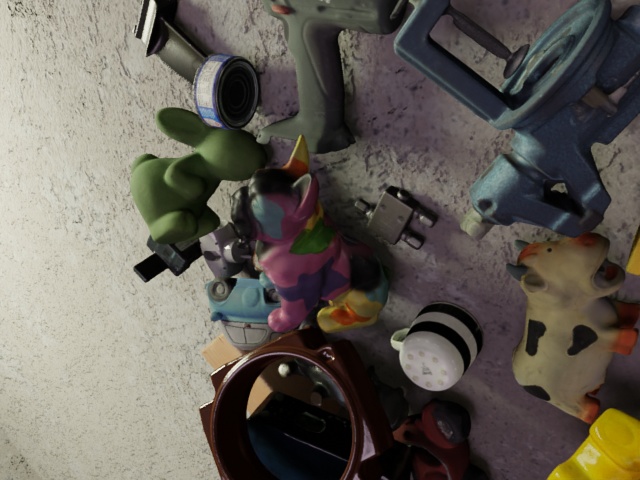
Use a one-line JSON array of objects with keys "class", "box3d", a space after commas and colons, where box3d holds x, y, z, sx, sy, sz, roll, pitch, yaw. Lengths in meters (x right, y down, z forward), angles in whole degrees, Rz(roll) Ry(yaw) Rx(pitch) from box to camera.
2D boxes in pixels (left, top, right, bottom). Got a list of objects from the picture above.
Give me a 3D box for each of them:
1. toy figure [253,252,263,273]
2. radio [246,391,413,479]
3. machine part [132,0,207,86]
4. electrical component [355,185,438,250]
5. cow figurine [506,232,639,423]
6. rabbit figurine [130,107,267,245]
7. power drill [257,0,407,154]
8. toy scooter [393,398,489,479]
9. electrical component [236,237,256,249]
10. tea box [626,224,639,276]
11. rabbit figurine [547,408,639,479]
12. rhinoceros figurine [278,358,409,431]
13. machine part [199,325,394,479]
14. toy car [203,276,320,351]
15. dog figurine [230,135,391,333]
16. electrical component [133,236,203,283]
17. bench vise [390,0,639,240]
[{"class": "toy figure", "box3d": [-0.051, 0.007, 0.720, 0.154, 0.058, 0.064, -44, 49, 45]}, {"class": "radio", "box3d": [0.005, 0.304, 0.729, 0.230, 0.073, 0.131, 15, 117, 20]}, {"class": "machine part", "box3d": [-0.181, -0.245, 0.675, 0.139, 0.039, 0.084, 47, 128, 6]}, {"class": "electrical component", "box3d": [0.085, -0.030, 0.618, 0.094, 0.021, 0.063, 35, 131, 16]}, {"class": "cow figurine", "box3d": [0.240, 0.076, 0.531, 0.127, 0.085, 0.194, 17, 126, 20]}, {"class": "rabbit figurine", "box3d": [-0.151, -0.093, 0.703, 0.170, 0.121, 0.159, -30, 79, 12]}, {"class": "power drill", "box3d": [-0.027, -0.204, 0.567, 0.232, 0.086, 0.207, 17, 117, 24]}, {"class": "toy scooter", "box3d": [0.148, 0.291, 0.729, 0.135, 0.075, 0.183, -5, 110, 38]}, {"class": "electrical component", "box3d": [-0.080, -0.043, 0.704, 0.045, 0.078, 0.102, 35, 138, -13]}, {"class": "tea box", "box3d": [0.316, -0.042, 0.411, 0.098, 0.068, 0.169, 19, 125, 27]}, {"class": "rabbit figurine", "box3d": [0.331, 0.265, 0.514, 0.122, 0.162, 0.173, -54, 42, 4]}, {"class": "rhinoceros figurine", "box3d": [0.032, 0.194, 0.734, 0.191, 0.112, 0.073, 26, 86, 37]}, {"class": "machine part", "box3d": [-0.031, 0.221, 0.645, 0.201, 0.087, 0.201, -28, 72, 14]}, {"class": "toy car", "box3d": [-0.083, 0.104, 0.748, 0.162, 0.109, 0.103, 4, 85, 27]}, {"class": "dog figurine", "box3d": [-0.001, -0.002, 0.589, 0.192, 0.108, 0.219, -1, 133, -9]}, {"class": "electrical component", "box3d": [-0.222, 0.012, 0.803, 0.075, 0.119, 0.047, 46, 134, 7]}, {"class": "bench vise", "box3d": [0.150, -0.117, 0.439, 0.240, 0.129, 0.223, 34, 126, -8]}]
